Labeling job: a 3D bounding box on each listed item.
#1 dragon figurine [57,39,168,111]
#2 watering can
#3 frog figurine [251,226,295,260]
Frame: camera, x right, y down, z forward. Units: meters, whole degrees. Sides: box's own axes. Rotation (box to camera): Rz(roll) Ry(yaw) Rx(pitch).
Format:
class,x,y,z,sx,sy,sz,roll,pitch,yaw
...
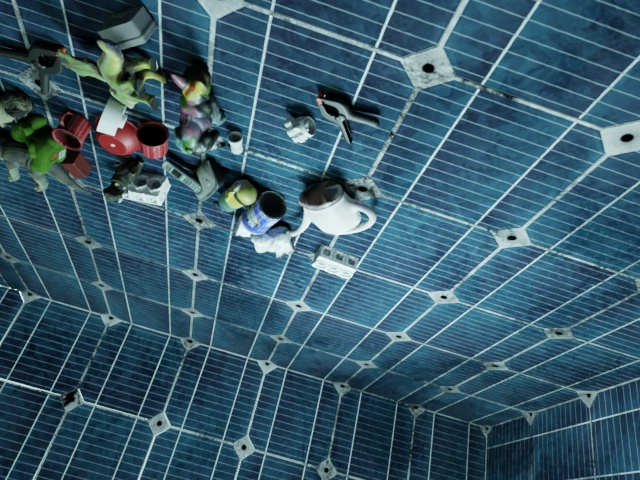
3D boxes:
class,x,y,z,sx,sy,sz,roll,pitch,yaw
dragon figurine,-0.526,-0.412,1.262,0.243,0.123,0.407,10,-7,7
watering can,0.005,-0.083,1.646,0.346,0.106,0.220,-7,-39,30
frog figurine,-0.177,-0.003,1.825,0.158,0.124,0.137,26,-14,-32
